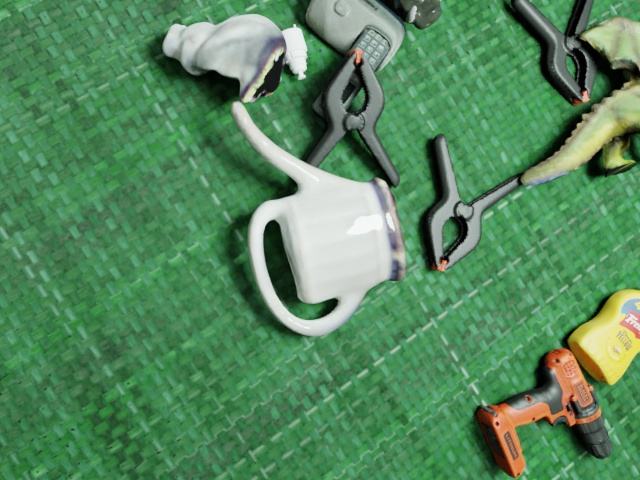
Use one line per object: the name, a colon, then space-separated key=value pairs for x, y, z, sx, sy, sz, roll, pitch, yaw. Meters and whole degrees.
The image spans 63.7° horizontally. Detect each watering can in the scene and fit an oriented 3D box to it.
watering can: x=0.002 y=-0.037 z=0.726 sx=0.225 sy=0.104 sz=0.345 roll=-13 pitch=100 yaw=-12

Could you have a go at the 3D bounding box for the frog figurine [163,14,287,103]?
frog figurine: x=-0.131 y=-0.274 z=0.722 sx=0.159 sy=0.120 sz=0.140 roll=34 pitch=49 yaw=1

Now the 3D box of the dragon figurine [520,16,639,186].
dragon figurine: x=0.492 y=-0.241 z=0.834 sx=0.411 sy=0.121 sz=0.245 roll=-13 pitch=76 yaw=-3
